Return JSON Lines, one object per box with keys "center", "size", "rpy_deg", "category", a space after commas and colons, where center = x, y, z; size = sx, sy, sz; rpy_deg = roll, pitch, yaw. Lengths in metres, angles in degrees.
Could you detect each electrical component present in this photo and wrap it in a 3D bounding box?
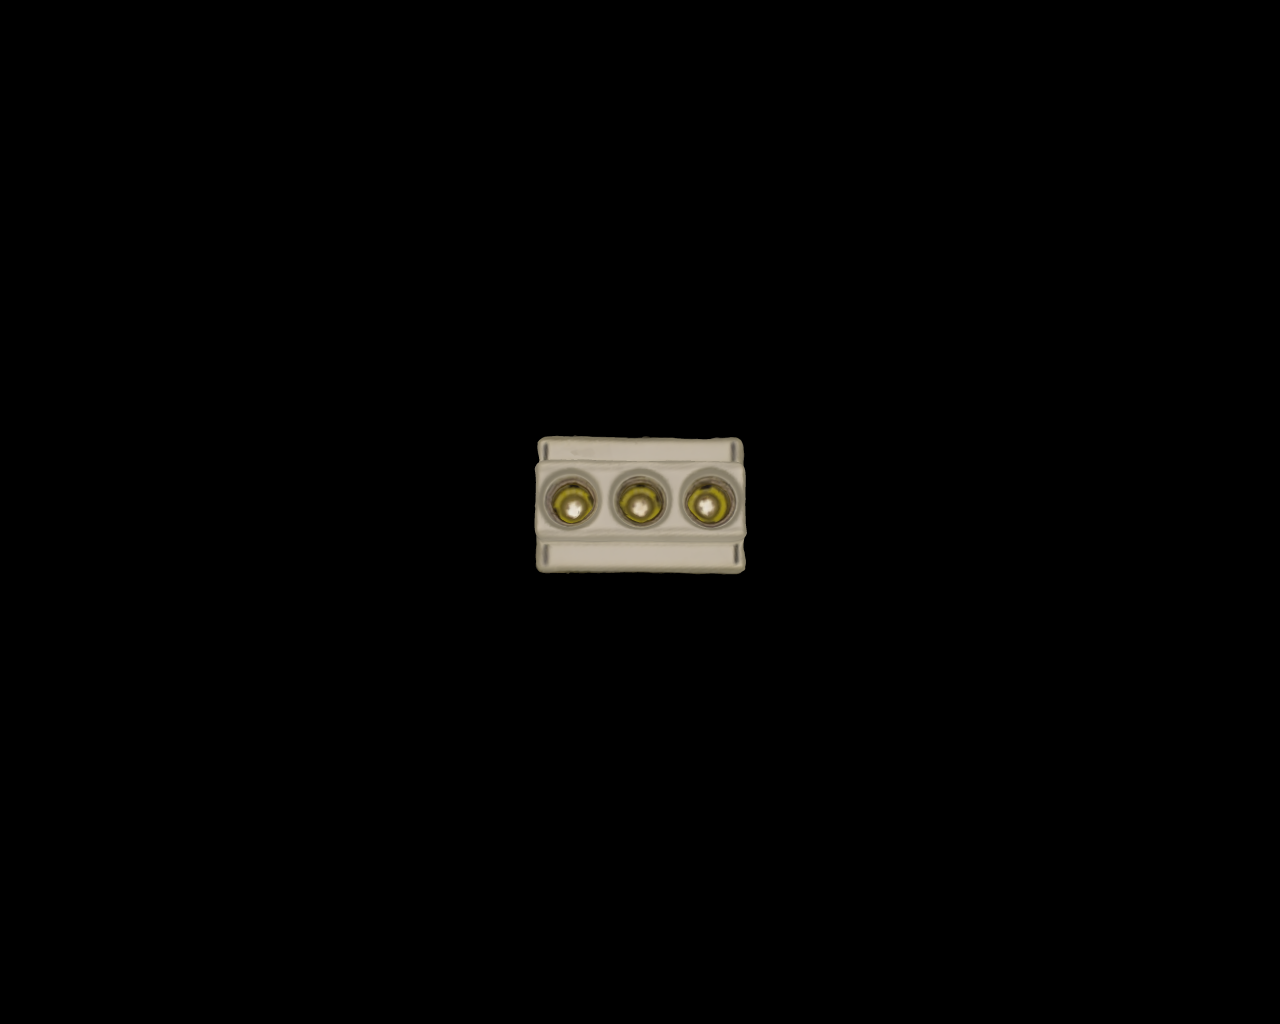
{"center": [0.001, -0.003, 0.650], "size": [0.121, 0.078, 0.063], "rpy_deg": [0, -9, 0], "category": "electrical component"}
